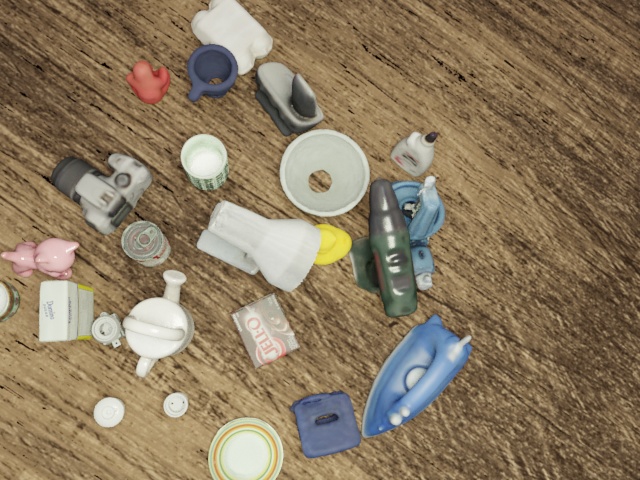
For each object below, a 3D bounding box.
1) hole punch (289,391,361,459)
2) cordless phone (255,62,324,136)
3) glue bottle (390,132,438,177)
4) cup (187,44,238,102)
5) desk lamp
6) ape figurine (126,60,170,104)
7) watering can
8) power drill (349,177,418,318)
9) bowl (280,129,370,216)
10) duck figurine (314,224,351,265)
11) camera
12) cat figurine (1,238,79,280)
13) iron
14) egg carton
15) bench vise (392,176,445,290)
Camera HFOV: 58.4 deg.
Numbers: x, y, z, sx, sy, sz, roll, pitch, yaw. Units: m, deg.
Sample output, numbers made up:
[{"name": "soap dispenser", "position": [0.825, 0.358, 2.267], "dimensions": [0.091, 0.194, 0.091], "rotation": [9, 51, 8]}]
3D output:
[{"name": "hole punch", "position": [0.008, 0.322, 1.006], "dimensions": [0.109, 0.091, 0.101], "rotation": [-11, 83, -9]}, {"name": "cordless phone", "position": [-0.053, -0.280, 1.045], "dimensions": [0.094, 0.185, 0.147], "rotation": [-40, 88, -11]}, {"name": "glue bottle", "position": [0.184, -0.169, 1.066], "dimensions": [0.078, 0.173, 0.037], "rotation": [35, 78, -1]}, {"name": "cup", "position": [-0.205, -0.295, 1.073], "dimensions": [0.091, 0.095, 0.118], "rotation": [32, 78, -1]}, {"name": "desk lamp", "position": [-0.110, 0.003, 0.978], "dimensions": [0.203, 0.213, 0.118], "rotation": [24, 79, -3]}, {"name": "ape figurine", "position": [-0.321, -0.300, 1.060], "dimensions": [0.078, 0.092, 0.076], "rotation": [5, 80, -6]}, {"name": "watering can", "position": [-0.267, 0.137, 0.946], "dimensions": [0.101, 0.194, 0.173], "rotation": [-3, 81, -8]}, {"name": "power drill", "position": [0.108, 0.023, 1.007], "dimensions": [0.076, 0.208, 0.230], "rotation": [-12, 83, -9]}, {"name": "bowl", "position": [0.006, -0.119, 1.084], "dimensions": [0.167, 0.074, 0.167], "rotation": [1, 81, -7]}, {"name": "duck figurine", "position": [0.010, 0.004, 1.059], "dimensions": [0.104, 0.086, 0.077], "rotation": [-3, 81, -8]}, {"name": "camera", "position": [-0.393, -0.103, 1.015], "dimensions": [0.137, 0.100, 0.143], "rotation": [34, 78, -1]}, {"name": "cat figurine", "position": [-0.471, 0.029, 0.975], "dimensions": [0.128, 0.117, 0.067], "rotation": [3, 81, -7]}, {"name": "iron", "position": [0.172, 0.257, 1.012], "dimensions": [0.118, 0.141, 0.258], "rotation": [41, 78, 1]}, {"name": "egg carton", "position": [-0.171, -0.396, 1.107], "dimensions": [0.150, 0.069, 0.107], "rotation": [44, 78, 1]}, {"name": "bench vise", "position": [0.186, -0.025, 1.019], "dimensions": [0.121, 0.219, 0.207], "rotation": [-26, 85, -11]}]
